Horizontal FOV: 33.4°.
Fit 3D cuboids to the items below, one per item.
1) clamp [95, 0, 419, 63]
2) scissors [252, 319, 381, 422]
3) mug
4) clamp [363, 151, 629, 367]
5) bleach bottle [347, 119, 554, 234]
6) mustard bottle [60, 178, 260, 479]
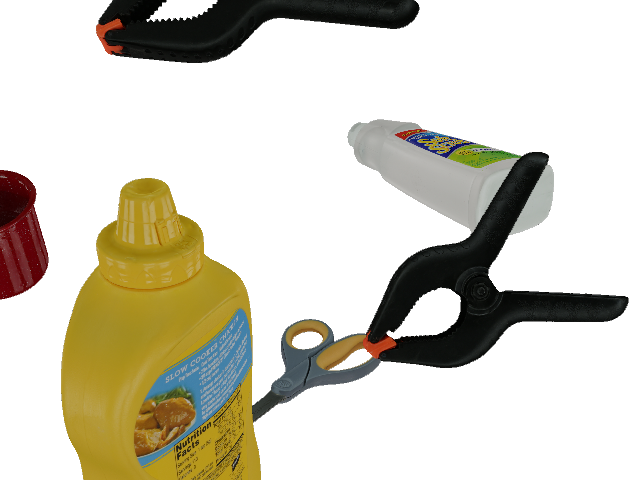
[{"bbox_3d":[-0.048,-0.171,0.724,0.210,0.165,0.036,-32,-18,-6],"label":"clamp"},{"bbox_3d":[-0.037,0.111,0.882,0.201,0.016,0.096,-19,35,-35],"label":"scissors"},{"bbox_3d":[-0.291,-0.010,0.945,0.093,0.081,0.117,-14,42,-11],"label":"mug"},{"bbox_3d":[0.111,0.037,0.692,0.171,0.120,0.039,-38,-6,2],"label":"clamp"},{"bbox_3d":[0.107,-0.074,1.060,0.102,0.068,0.251,-13,26,-34],"label":"bleach bottle"},{"bbox_3d":[-0.065,0.063,0.444,0.058,0.192,0.096,17,34,27],"label":"mustard bottle"}]
